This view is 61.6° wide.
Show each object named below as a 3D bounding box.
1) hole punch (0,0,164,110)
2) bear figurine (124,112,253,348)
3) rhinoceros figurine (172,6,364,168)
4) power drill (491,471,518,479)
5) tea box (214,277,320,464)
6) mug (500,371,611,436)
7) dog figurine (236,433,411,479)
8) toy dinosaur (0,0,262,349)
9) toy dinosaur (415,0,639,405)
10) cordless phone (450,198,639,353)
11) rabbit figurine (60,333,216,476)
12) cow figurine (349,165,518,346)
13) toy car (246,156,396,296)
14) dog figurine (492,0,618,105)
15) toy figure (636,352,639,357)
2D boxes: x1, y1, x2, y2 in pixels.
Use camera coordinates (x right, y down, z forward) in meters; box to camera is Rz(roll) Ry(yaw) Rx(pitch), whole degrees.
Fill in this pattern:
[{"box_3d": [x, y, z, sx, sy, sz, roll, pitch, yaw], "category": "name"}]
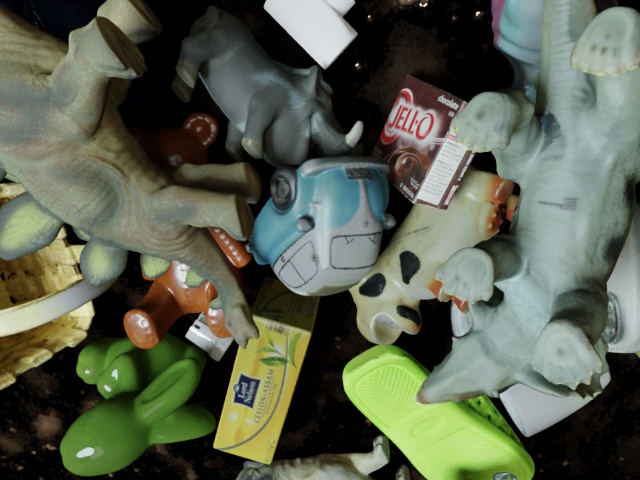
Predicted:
[{"box_3d": [-0.210, -0.165, 0.483, 0.092, 0.116, 0.142, -16, 108, 2], "category": "hole punch"}, {"box_3d": [-0.136, -0.014, 0.520, 0.120, 0.132, 0.195, -6, 115, 6], "category": "bear figurine"}, {"box_3d": [-0.044, -0.123, 0.490, 0.190, 0.073, 0.112, 41, 75, -13], "category": "rhinoceros figurine"}, {"box_3d": [0.213, 0.313, 0.592, 0.232, 0.086, 0.207, -20, 146, 19], "category": "power drill"}, {"box_3d": [-0.055, 0.138, 0.579, 0.068, 0.098, 0.169, 17, 112, -1], "category": "tea box"}, {"box_3d": [0.237, 0.134, 0.566, 0.107, 0.081, 0.109, -24, 87, 2], "category": "mug"}, {"box_3d": [0.009, 0.325, 0.649, 0.191, 0.121, 0.172, -17, 104, 26], "category": "dog figurine"}, {"box_3d": [-0.198, -0.090, 0.396, 0.199, 0.105, 0.470, -29, 108, 16], "category": "toy dinosaur"}, {"box_3d": [0.179, -0.034, 0.399, 0.131, 0.192, 0.404, 18, 101, 30], "category": "toy dinosaur"}, {"box_3d": [0.217, 0.034, 0.521, 0.184, 0.089, 0.146, -5, 96, 14], "category": "cordless phone"}, {"box_3d": [-0.190, 0.181, 0.567, 0.159, 0.170, 0.121, -9, 108, 9], "category": "rabbit figurine"}, {"box_3d": [0.096, 0.014, 0.518, 0.085, 0.127, 0.195, 25, 97, -43], "category": "cow figurine"}, {"box_3d": [-0.001, -0.001, 0.484, 0.161, 0.109, 0.103, -43, 58, 46], "category": "toy car"}, {"box_3d": [0.214, -0.186, 0.440, 0.191, 0.108, 0.219, -37, 107, 13], "category": "dog figurine"}, {"box_3d": [0.366, 0.047, 0.517, 0.089, 0.082, 0.180, 11, 114, 9], "category": "toy figure"}]
